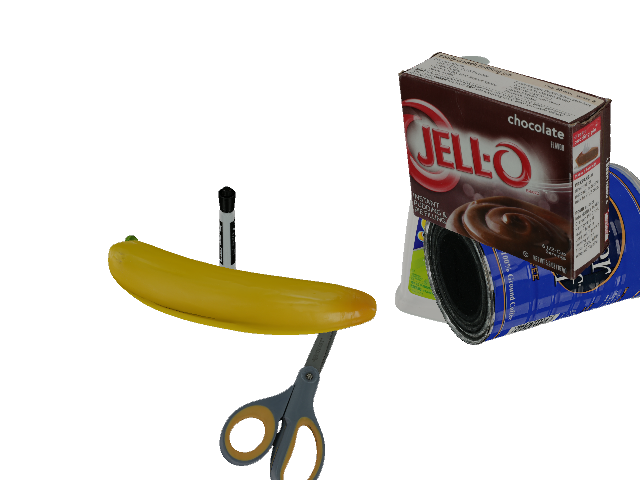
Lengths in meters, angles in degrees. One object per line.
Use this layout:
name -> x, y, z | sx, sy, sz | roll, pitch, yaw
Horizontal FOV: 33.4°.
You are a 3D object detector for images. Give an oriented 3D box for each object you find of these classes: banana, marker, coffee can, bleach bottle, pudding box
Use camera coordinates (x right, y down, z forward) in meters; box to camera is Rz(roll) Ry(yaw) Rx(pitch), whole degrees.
banana -> -0.065, 0.027, 0.673 | 0.198, 0.037, 0.069 | 15, 33, 26
marker -> -0.104, -0.011, 1.193 | 0.020, 0.121, 0.020 | 2, 42, -2
coffee can -> 0.160, 0.009, 0.774 | 0.140, 0.103, 0.103 | -14, 4, -16
bleach bottle -> 0.125, -0.046, 0.985 | 0.103, 0.251, 0.068 | 12, 30, 23
pudding box -> 0.095, -0.042, 0.556 | 0.114, 0.090, 0.039 | 23, 46, 40

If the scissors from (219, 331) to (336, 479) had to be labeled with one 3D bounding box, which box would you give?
scissors -> -0.030, 0.121, 0.909 | 0.096, 0.201, 0.016 | 11, -37, -8
